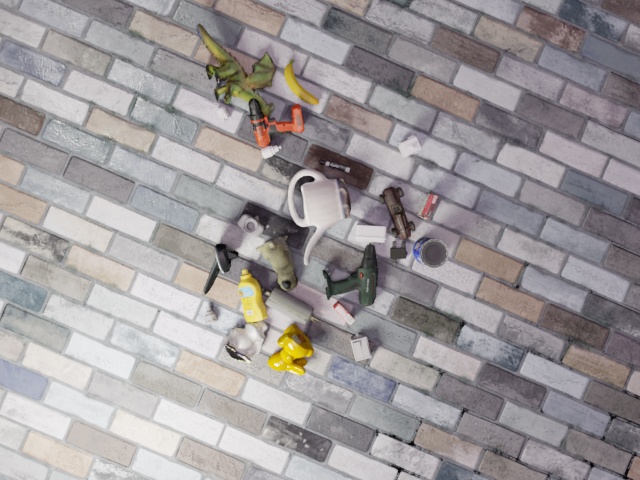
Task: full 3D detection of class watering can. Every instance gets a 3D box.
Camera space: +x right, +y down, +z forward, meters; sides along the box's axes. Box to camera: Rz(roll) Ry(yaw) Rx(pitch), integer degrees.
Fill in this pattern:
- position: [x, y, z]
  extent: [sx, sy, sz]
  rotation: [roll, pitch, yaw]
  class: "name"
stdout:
- position: [0.006, -0.095, 1.883]
  extent: [0.224, 0.104, 0.348]
  rotation: [-10, 90, -1]
  class: "watering can"

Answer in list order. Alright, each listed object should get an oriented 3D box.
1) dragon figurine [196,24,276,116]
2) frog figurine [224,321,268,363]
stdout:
- position: [-0.284, -0.624, 1.900]
  extent: [0.244, 0.122, 0.410]
  rotation: [-18, 92, -18]
  class: "dragon figurine"
- position: [-0.270, 0.362, 1.895]
  extent: [0.138, 0.120, 0.163]
  rotation: [28, 55, 7]
  class: "frog figurine"
